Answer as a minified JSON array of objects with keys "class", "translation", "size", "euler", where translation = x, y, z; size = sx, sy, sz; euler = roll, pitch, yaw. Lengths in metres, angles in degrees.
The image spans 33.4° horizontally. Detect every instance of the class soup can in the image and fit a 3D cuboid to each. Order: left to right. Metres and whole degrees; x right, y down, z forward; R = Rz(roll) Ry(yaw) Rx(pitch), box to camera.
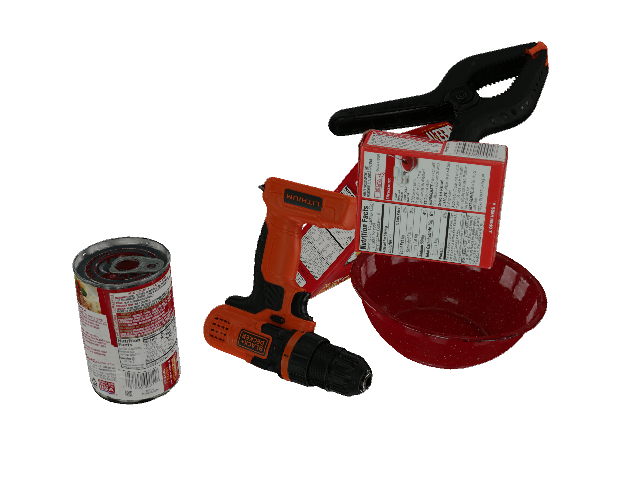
[{"class":"soup can","translation":[-0.137,0.058,0.766],"size":[0.068,0.102,0.068],"euler":[-1,29,0]}]

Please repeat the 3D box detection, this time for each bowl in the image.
[{"class":"bowl","translation":[0.101,0.058,0.879],"size":[0.162,0.055,0.162],"euler":[5,28,-3]}]

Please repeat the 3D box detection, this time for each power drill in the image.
[{"class":"power drill","translation":[-0.014,0.042,1.029],"size":[0.185,0.187,0.057],"euler":[17,1,26]}]

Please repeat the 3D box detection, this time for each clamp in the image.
[{"class":"clamp","translation":[0.133,-0.112,0.973],"size":[0.210,0.036,0.165],"euler":[-29,49,-10]}]

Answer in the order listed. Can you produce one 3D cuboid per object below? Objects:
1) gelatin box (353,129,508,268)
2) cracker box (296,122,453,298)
[{"class":"gelatin box","translation":[0.066,-0.026,0.655],"size":[0.089,0.073,0.030],"euler":[8,29,11]},{"class":"cracker box","translation":[0.065,-0.039,1.252],"size":[0.163,0.072,0.214],"euler":[-24,-21,-51]}]
